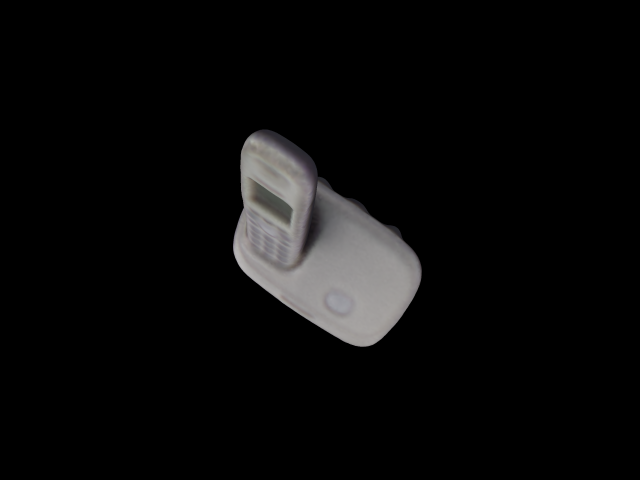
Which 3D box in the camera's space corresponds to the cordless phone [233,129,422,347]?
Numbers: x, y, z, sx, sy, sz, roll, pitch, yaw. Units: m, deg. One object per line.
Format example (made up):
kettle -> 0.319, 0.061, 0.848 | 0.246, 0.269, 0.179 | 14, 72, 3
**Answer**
cordless phone -> 0.004, 0.001, 0.400 | 0.147, 0.185, 0.094 | 31, 79, 7
